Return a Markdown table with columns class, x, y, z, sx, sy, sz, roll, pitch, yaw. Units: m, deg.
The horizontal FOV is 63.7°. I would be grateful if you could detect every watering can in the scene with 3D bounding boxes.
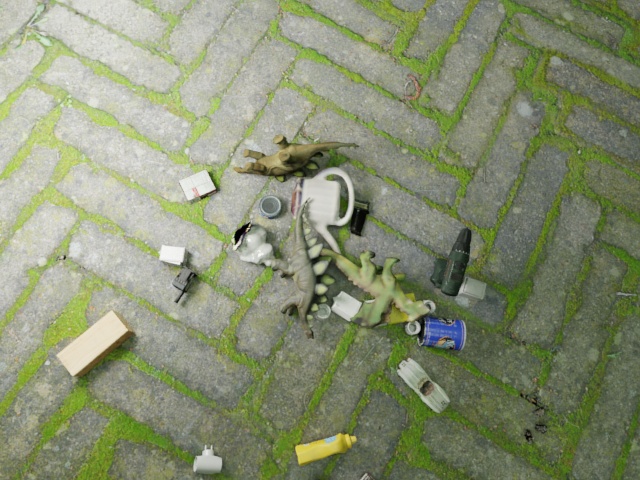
| class | x | y | z | sx | sy | sz | roll | pitch | yaw |
| --- | --- | --- | --- | --- | --- | --- | --- | --- | --- |
| watering can | 0.006 | -0.092 | 1.835 | 0.224 | 0.103 | 0.349 | 7 | 84 | 0 |

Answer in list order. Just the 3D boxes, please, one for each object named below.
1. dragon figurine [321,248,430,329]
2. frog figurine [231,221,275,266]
| class | x | y | z | sx | sy | sz | roll | pitch | yaw |
| --- | --- | --- | --- | --- | --- | --- | --- | --- | --- |
| dragon figurine | 0.167 | 0.173 | 1.729 | 0.410 | 0.120 | 0.248 | 12 | 63 | 6 |
| frog figurine | -0.224 | 0.019 | 1.798 | 0.157 | 0.122 | 0.140 | 37 | 61 | -31 |
